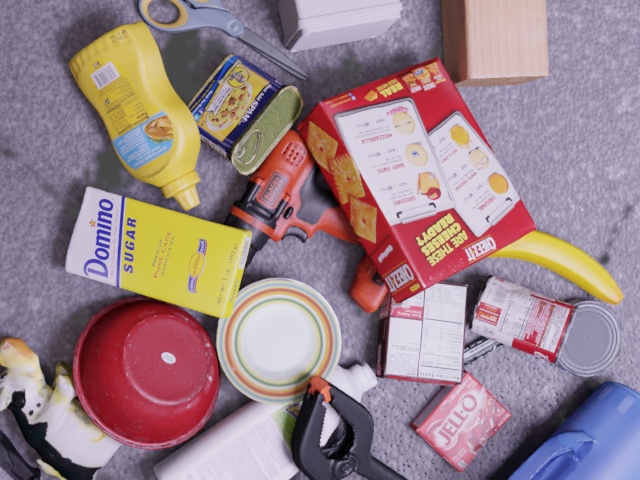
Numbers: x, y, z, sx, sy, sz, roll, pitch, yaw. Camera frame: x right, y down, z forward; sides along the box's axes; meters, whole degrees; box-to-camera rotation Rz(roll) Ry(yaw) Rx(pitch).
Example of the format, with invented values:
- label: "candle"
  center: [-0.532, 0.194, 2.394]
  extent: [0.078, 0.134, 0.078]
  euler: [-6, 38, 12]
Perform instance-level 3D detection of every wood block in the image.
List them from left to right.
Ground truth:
- label: "wood block"
  center: [0.183, -0.272, 1.145]
  extent: [0.090, 0.091, 0.206]
  euler: [-4, 93, -10]

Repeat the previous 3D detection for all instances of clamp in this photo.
- label: "clamp"
  center: [0.012, 0.240, 1.118]
  extent: [0.164, 0.036, 0.210]
  euler: [-30, 120, -18]

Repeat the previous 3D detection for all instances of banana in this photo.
- label: "banana"
  center: [0.246, 0.022, 1.188]
  extent: [0.197, 0.037, 0.069]
  euler: [13, 67, -11]

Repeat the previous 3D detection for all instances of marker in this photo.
- label: "marker"
  center: [0.186, 0.118, 1.196]
  extent: [0.121, 0.020, 0.020]
  euler: [-27, 97, -8]

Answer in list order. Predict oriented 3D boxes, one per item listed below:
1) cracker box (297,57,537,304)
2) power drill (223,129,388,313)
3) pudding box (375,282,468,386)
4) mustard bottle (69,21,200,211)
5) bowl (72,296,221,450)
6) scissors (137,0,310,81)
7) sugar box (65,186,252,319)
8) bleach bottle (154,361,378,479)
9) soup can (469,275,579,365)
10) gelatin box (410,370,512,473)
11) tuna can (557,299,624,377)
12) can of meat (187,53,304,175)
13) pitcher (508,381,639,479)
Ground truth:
- label: "cracker box"
  center: [0.099, -0.064, 1.105]
  extent: [0.163, 0.072, 0.214]
  euler: [-25, 83, -30]
- label: "power drill"
  center: [-0.007, 0.001, 1.138]
  extent: [0.187, 0.057, 0.184]
  euler: [30, 90, -11]
- label: "pudding box"
  center: [0.111, 0.099, 1.162]
  extent: [0.090, 0.039, 0.113]
  euler: [8, 78, -12]
- label: "mustard bottle"
  center: [-0.175, -0.118, 1.086]
  extent: [0.096, 0.058, 0.191]
  euler: [-24, 96, 32]
- label: "bowl"
  center: [-0.164, 0.127, 1.080]
  extent: [0.161, 0.055, 0.162]
  euler: [12, 65, -26]
- label: "scissors"
  center: [-0.110, -0.218, 1.132]
  extent: [0.096, 0.016, 0.201]
  euler: [-42, 98, -5]
- label: "sugar box"
  center: [-0.165, 0.012, 1.090]
  extent: [0.176, 0.048, 0.093]
  euler: [15, 89, 6]
- label: "bleach bottle"
  center: [-0.046, 0.215, 1.137]
  extent: [0.250, 0.068, 0.102]
  euler: [-31, 104, -11]
- label: "soup can"
  center: [0.221, 0.086, 1.159]
  extent: [0.102, 0.068, 0.068]
  euler: [21, 88, 15]
- label: "gelatin box"
  center: [0.157, 0.201, 1.188]
  extent: [0.073, 0.030, 0.089]
  euler: [44, 84, -9]
- label: "tuna can"
  center: [0.297, 0.110, 1.209]
  extent: [0.086, 0.034, 0.086]
  euler: [0, 92, -10]
- label: "can of meat"
  center: [-0.082, -0.132, 1.102]
  extent: [0.084, 0.057, 0.102]
  euler: [36, 84, 26]
- label: "pitcher"
  center: [0.275, 0.269, 1.160]
  extent: [0.145, 0.149, 0.242]
  euler: [43, 81, 3]
